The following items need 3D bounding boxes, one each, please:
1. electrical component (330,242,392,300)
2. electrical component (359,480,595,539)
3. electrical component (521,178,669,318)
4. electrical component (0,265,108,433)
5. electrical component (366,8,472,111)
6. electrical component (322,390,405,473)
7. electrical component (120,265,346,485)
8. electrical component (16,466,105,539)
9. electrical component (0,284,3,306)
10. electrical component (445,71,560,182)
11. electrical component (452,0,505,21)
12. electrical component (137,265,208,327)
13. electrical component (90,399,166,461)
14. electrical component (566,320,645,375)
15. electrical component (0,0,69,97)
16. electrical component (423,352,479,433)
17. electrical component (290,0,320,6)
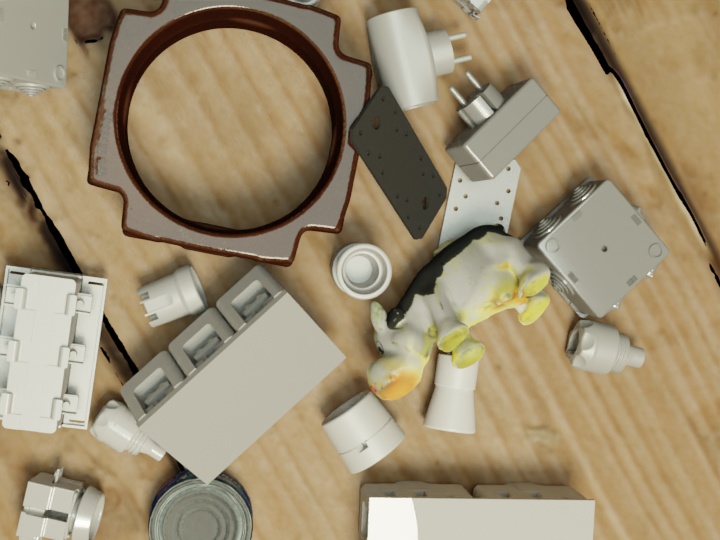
[{"bbox_3d":[0.000,0.000,0.875,0.045,0.055,0.045,0,93,-7],"label":"electrical component"},{"bbox_3d":[0.093,0.235,0.896,0.186,0.060,0.105,2,92,-8],"label":"electrical component"},{"bbox_3d":[0.198,-0.018,0.904,0.100,0.048,0.099,-43,97,-4],"label":"electrical component"},{"bbox_3d":[-0.247,0.062,0.841,0.079,0.063,0.121,8,91,-8],"label":"electrical component"},{"bbox_3d":[0.052,-0.175,0.881,0.079,0.043,0.077,-15,94,-8],"label":"electrical component"},{"bbox_3d":[0.001,0.131,0.883,0.055,0.055,0.047,-35,93,-5],"label":"electrical component"},{"bbox_3d":[-0.101,0.080,0.850,0.150,0.062,0.089,-42,128,-4],"label":"electrical component"},{"bbox_3d":[-0.237,0.192,0.858,0.055,0.048,0.066,13,91,0],"label":"electrical component"},{"bbox_3d":[-0.332,0.022,0.830,0.095,0.059,0.053,19,90,-8],"label":"electrical component"},{"bbox_3d":[0.104,-0.128,0.881,0.083,0.047,0.075,-45,102,-10],"label":"electrical component"},{"bbox_3d":[0.099,-0.245,0.885,0.081,0.042,0.063,39,91,-7],"label":"electrical component"},{"bbox_3d":[-0.151,0.022,0.865,0.046,0.040,0.040,-21,95,-1],"label":"electrical component"},{"bbox_3d":[-0.185,0.133,0.868,0.061,0.035,0.035,36,88,-10],"label":"electrical component"},{"bbox_3d":[0.210,0.068,0.913,0.062,0.043,0.043,13,91,-9],"label":"electrical component"},{"bbox_3d":[-0.264,-0.183,0.810,0.048,0.100,0.099,3,93,23],"label":"electrical component"},{"bbox_3d":[0.079,0.101,0.898,0.044,0.044,0.065,9,86,-8],"label":"electrical component"},{"bbox_3d":[-0.046,-0.226,0.856,0.035,0.061,0.035,0,93,-8],"label":"electrical component"}]
